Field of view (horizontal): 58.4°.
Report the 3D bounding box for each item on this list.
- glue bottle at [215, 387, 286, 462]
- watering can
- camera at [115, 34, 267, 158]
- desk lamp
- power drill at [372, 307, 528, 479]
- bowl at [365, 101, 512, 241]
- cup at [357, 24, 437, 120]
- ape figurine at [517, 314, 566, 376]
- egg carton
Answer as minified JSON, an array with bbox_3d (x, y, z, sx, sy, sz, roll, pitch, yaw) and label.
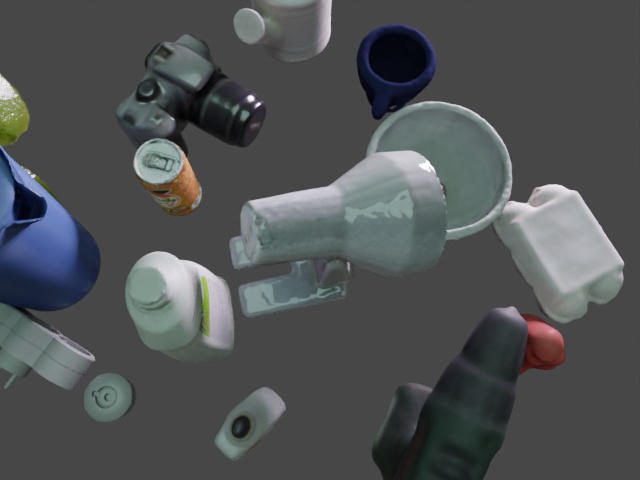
[{"bbox_3d":[-0.069,0.176,0.541,0.037,0.173,0.078,39,77,9],"label":"glue bottle"},{"bbox_3d":[-0.036,-0.296,0.665,0.101,0.194,0.173,9,74,1],"label":"watering can"},{"bbox_3d":[-0.143,-0.157,0.671,0.136,0.101,0.143,30,75,7],"label":"camera"},{"bbox_3d":[0.005,0.002,0.572,0.203,0.213,0.118,-13,75,-5],"label":"desk lamp"},{"bbox_3d":[0.108,0.179,0.528,0.075,0.208,0.230,23,75,5],"label":"power drill"},{"bbox_3d":[0.131,-0.071,0.669,0.167,0.075,0.167,1,74,-2],"label":"bowl"},{"bbox_3d":[0.083,-0.183,0.688,0.091,0.095,0.118,18,74,4],"label":"cup"},{"bbox_3d":[0.227,0.114,0.610,0.077,0.092,0.076,22,75,5],"label":"ape figurine"},{"bbox_3d":[0.269,0.013,0.652,0.107,0.069,0.150,-27,77,-9],"label":"egg carton"}]
